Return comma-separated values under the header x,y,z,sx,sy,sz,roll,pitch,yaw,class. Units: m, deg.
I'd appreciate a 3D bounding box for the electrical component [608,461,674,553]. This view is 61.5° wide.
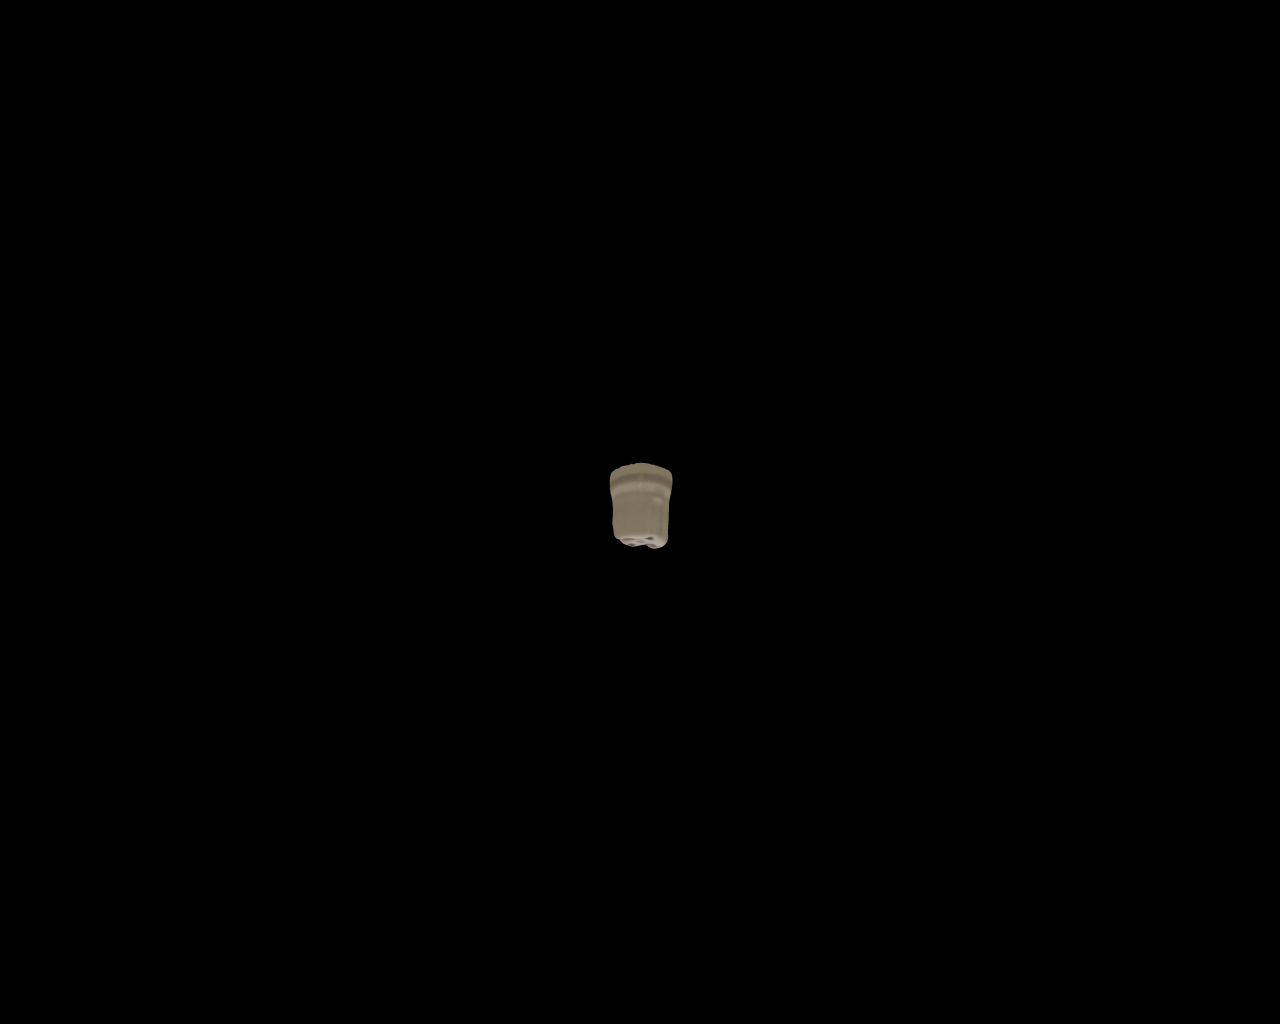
x,y,z,sx,sy,sz,roll,pitch,yaw,class
0.001,-0.003,0.650,0.040,0.046,0.040,0,-21,0,electrical component
